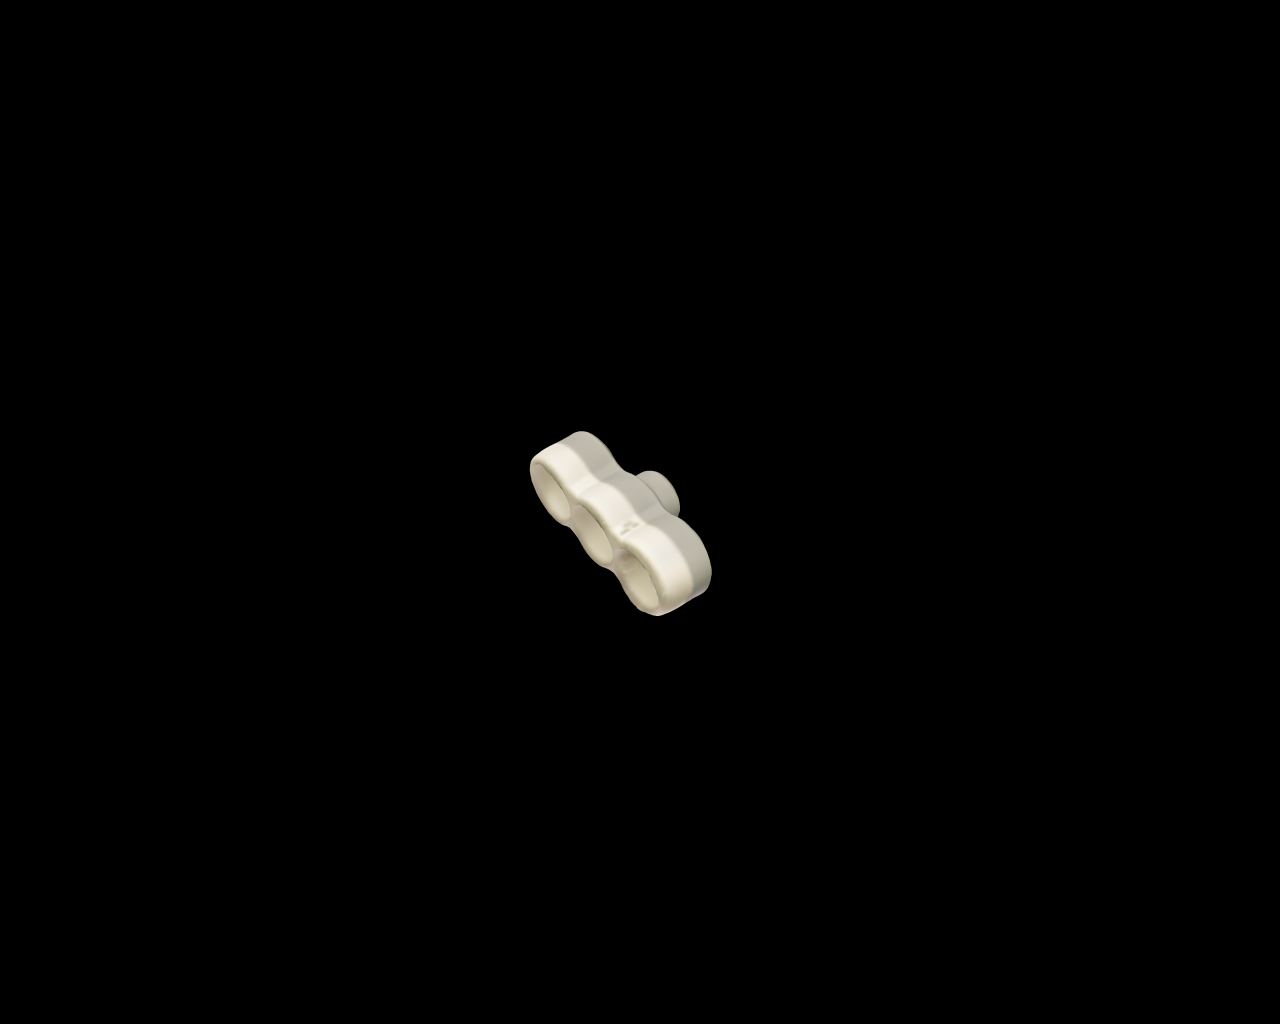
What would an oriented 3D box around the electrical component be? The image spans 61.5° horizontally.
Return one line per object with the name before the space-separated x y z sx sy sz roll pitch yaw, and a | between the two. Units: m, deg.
electrical component | 0.001 -0.003 0.650 0.074 0.052 0.138 -30 54 -24
